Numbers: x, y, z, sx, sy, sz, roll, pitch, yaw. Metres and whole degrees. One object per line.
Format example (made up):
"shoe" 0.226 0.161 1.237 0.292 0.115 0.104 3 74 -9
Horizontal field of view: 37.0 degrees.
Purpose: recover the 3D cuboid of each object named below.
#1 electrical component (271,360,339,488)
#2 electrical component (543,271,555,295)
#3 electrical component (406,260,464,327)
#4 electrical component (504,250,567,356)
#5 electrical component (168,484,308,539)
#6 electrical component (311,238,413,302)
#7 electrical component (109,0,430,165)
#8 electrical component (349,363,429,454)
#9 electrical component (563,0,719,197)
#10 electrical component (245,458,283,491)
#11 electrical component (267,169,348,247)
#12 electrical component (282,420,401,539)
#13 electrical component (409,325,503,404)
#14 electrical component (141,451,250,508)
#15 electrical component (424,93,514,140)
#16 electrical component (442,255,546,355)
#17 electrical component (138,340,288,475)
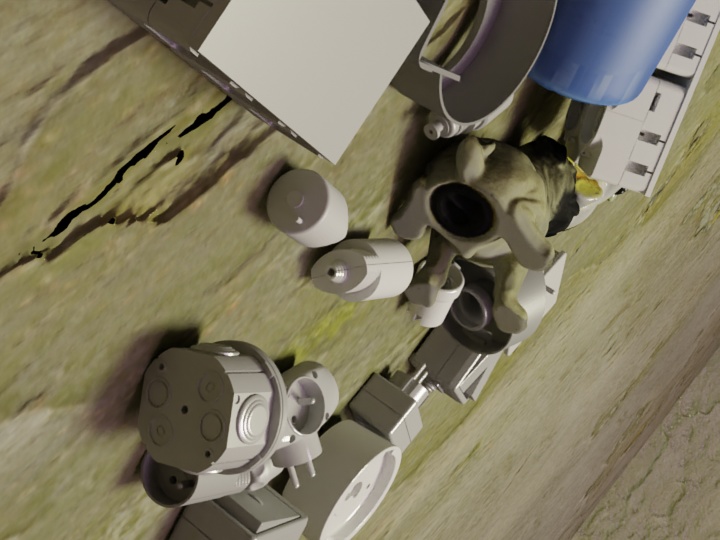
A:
"electrical component" -0.049 0.114 0.763 0.077 0.044 0.079 -26 103 -50
"electrical component" 0.143 0.006 0.989 0.066 0.077 0.047 -33 147 -44
"electrical component" 0.061 0.020 0.896 0.040 0.040 0.046 -34 153 -42
"electrical component" 0.158 0.023 1.077 0.100 0.048 0.099 -45 154 -26
"electrical component" -0.085 0.191 0.800 0.061 0.062 0.096 -62 157 12
"electrical component" 0.000 0.000 0.743 0.081 0.043 0.043 -5 125 -62
"electrical component" -0.037 -0.120 0.489 0.089 0.062 0.150 -56 157 1
"electrical component" 0.035 0.116 0.958 0.076 0.047 0.065 -49 156 -17
"electrical component" 0.230 -0.167 0.880 0.105 0.060 0.186 -97 -155 -72
"electrical component" -0.069 0.136 0.796 0.061 0.035 0.035 -30 145 -50
"electrical component" -0.026 -0.033 0.651 0.040 0.040 0.078 -56 157 -1
"electrical component" -0.022 0.177 0.909 0.108 0.060 0.108 -44 154 -28
"electrical component" 0.095 0.082 1.014 0.096 0.061 0.061 -53 157 -8
"electrical component" -0.103 0.130 0.708 0.043 0.043 0.081 -60 157 8
"electrical component" 0.072 -0.114 0.741 0.078 0.040 0.040 -41 152 -32
"electrical component" 0.111 0.021 0.927 0.064 0.099 0.099 -28 144 -39
"electrical component" -0.087 0.081 0.632 0.051 0.080 0.080 8 113 -59
